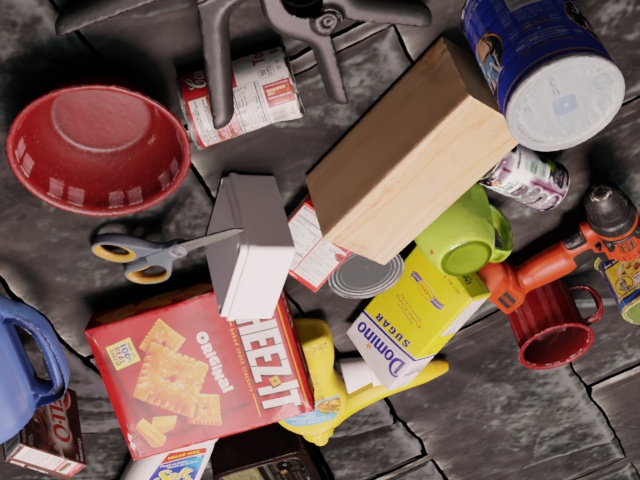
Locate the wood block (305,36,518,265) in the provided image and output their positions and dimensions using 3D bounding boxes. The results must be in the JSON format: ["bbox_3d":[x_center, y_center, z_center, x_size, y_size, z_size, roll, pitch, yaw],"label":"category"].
[{"bbox_3d":[0.090,-0.081,1.033,0.090,0.091,0.206,23,126,-35],"label":"wood block"}]

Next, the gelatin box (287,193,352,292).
[{"bbox_3d":[-0.007,0.001,1.123,0.073,0.030,0.089,35,122,-9],"label":"gelatin box"}]

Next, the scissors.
[{"bbox_3d":[-0.160,0.002,1.054,0.096,0.016,0.202,26,150,-21],"label":"scissors"}]

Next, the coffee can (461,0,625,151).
[{"bbox_3d":[0.192,-0.162,0.936,0.102,0.140,0.103,-8,138,-8],"label":"coffee can"}]

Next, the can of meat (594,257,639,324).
[{"bbox_3d":[0.385,0.038,1.254,0.057,0.084,0.102,27,124,-37],"label":"can of meat"}]

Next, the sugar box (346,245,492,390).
[{"bbox_3d":[0.108,0.084,1.213,0.048,0.093,0.176,-7,143,-46],"label":"sugar box"}]

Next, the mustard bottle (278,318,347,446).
[{"bbox_3d":[-0.017,0.181,1.290,0.096,0.058,0.191,-11,128,5],"label":"mustard bottle"}]

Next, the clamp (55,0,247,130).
[{"bbox_3d":[-0.094,-0.200,0.863,0.164,0.036,0.210,36,113,-16],"label":"clamp"}]

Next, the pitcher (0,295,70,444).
[{"bbox_3d":[-0.360,0.093,1.071,0.149,0.145,0.243,-35,143,-28],"label":"pitcher"}]

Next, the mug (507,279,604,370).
[{"bbox_3d":[0.282,0.092,1.281,0.117,0.081,0.093,-28,140,16],"label":"mug"}]

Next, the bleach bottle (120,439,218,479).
[{"bbox_3d":[-0.195,0.278,1.369,0.102,0.068,0.251,7,132,-23],"label":"bleach bottle"}]

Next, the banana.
[{"bbox_3d":[0.069,0.195,1.374,0.198,0.037,0.069,-31,154,19],"label":"banana"}]

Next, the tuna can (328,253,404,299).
[{"bbox_3d":[0.048,0.025,1.181,0.086,0.034,0.086,-8,138,-8],"label":"tuna can"}]

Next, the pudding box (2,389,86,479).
[{"bbox_3d":[-0.319,0.212,1.221,0.039,0.113,0.089,-42,133,22],"label":"pudding box"}]

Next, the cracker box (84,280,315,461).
[{"bbox_3d":[-0.128,0.134,1.168,0.213,0.072,0.164,-16,104,3],"label":"cracker box"}]

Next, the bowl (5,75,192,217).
[{"bbox_3d":[-0.197,-0.094,0.958,0.162,0.055,0.162,-4,139,-4],"label":"bowl"}]

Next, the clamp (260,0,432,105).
[{"bbox_3d":[0.015,-0.200,0.922,0.120,0.039,0.171,-39,132,12],"label":"clamp"}]

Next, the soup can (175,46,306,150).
[{"bbox_3d":[-0.070,-0.128,0.954,0.102,0.068,0.068,-17,139,2],"label":"soup can"}]

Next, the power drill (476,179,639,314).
[{"bbox_3d":[0.265,0.009,1.185,0.188,0.057,0.184,-25,151,16],"label":"power drill"}]
